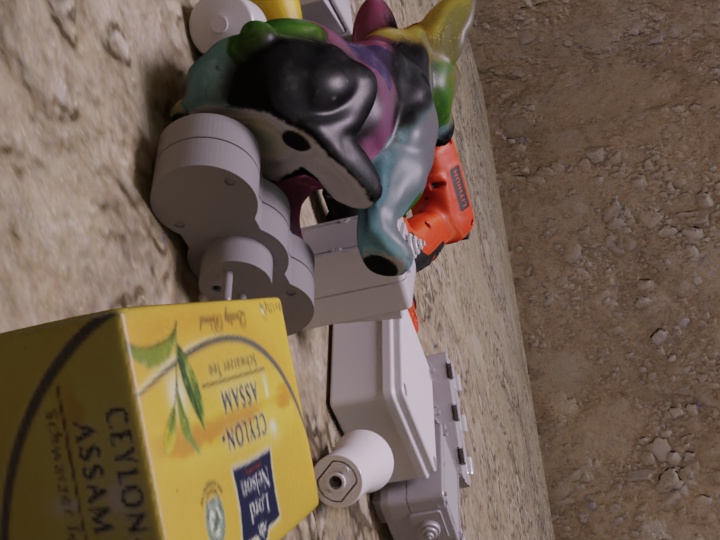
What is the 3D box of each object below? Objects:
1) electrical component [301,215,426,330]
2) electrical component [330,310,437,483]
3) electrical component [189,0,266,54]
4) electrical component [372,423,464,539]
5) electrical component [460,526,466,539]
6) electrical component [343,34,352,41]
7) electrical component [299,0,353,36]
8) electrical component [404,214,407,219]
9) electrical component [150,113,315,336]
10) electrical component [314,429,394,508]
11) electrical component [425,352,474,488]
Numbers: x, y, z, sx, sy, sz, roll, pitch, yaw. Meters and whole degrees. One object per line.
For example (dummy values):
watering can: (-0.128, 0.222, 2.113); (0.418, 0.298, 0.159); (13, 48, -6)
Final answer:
electrical component: (0.000, 0.000, 0.733); (0.061, 0.096, 0.061); (-77, 153, -64)
electrical component: (0.018, 0.091, 0.830); (0.108, 0.056, 0.108); (-89, 163, -47)
electrical component: (-0.076, -0.146, 0.657); (0.078, 0.040, 0.040); (-28, 106, -78)
electrical component: (0.046, 0.180, 0.862); (0.096, 0.061, 0.061); (-85, 160, -55)
electrical component: (0.068, 0.277, 0.882); (0.108, 0.056, 0.108); (-89, 163, -47)
electrical component: (-0.020, -0.127, 0.774); (0.099, 0.099, 0.064); (-80, 149, -61)
electrical component: (-0.044, -0.205, 0.813); (0.096, 0.062, 0.061); (49, 32, -68)
electrical component: (0.020, -0.075, 1.038); (0.077, 0.043, 0.079); (-69, 145, -69)
electrical component: (-0.063, -0.006, 0.550); (0.138, 0.052, 0.073); (66, 17, -47)
electrical component: (-0.007, 0.133, 0.711); (0.065, 0.044, 0.044); (-9, 87, -74)
electrical component: (0.063, 0.140, 0.979); (0.078, 0.063, 0.121); (57, 24, -60)
